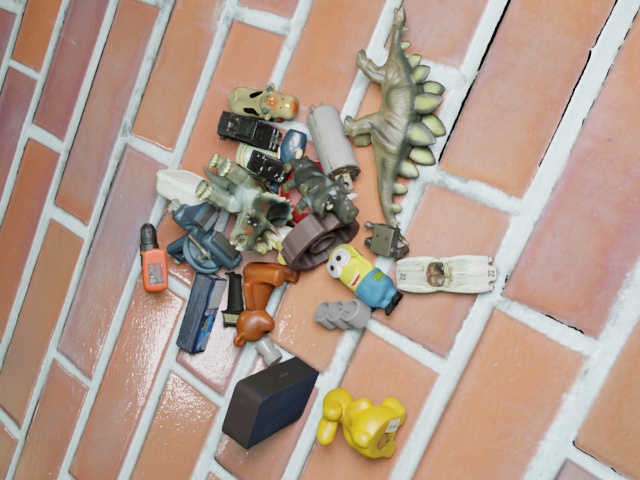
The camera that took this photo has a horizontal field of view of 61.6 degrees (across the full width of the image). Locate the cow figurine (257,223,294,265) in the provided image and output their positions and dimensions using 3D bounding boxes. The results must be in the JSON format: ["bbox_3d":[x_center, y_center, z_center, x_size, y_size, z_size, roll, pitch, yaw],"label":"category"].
[{"bbox_3d":[-0.109,-0.016,1.250,0.168,0.098,0.068,26,141,29],"label":"cow figurine"}]

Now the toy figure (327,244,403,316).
[{"bbox_3d":[0.092,0.082,1.136,0.180,0.089,0.082,38,90,16],"label":"toy figure"}]

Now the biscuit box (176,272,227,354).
[{"bbox_3d":[-0.300,0.183,1.355,0.063,0.059,0.202,22,97,26],"label":"biscuit box"}]

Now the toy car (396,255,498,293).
[{"bbox_3d":[0.247,0.068,1.064,0.202,0.056,0.073,-3,86,29],"label":"toy car"}]

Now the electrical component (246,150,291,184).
[{"bbox_3d":[-0.122,-0.167,1.205,0.119,0.075,0.047,43,113,56],"label":"electrical component"}]

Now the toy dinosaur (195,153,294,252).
[{"bbox_3d":[-0.172,-0.103,1.221,0.131,0.192,0.405,-53,22,9],"label":"toy dinosaur"}]

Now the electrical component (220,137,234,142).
[{"bbox_3d":[-0.225,-0.297,1.359,0.063,0.021,0.094,14,95,29],"label":"electrical component"}]

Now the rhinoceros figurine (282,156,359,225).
[{"bbox_3d":[0.001,-0.095,1.067,0.190,0.112,0.073,47,141,37],"label":"rhinoceros figurine"}]

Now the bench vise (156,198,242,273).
[{"bbox_3d":[-0.313,0.004,1.310,0.241,0.223,0.129,-23,40,45],"label":"bench vise"}]

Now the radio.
[{"bbox_3d":[-0.102,0.342,1.145,0.073,0.229,0.131,27,105,27],"label":"radio"}]

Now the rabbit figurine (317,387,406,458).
[{"bbox_3d":[0.064,0.372,1.111,0.173,0.162,0.121,31,115,44],"label":"rabbit figurine"}]

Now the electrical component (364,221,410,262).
[{"bbox_3d":[0.137,0.005,1.124,0.102,0.045,0.078,13,101,42],"label":"electrical component"}]

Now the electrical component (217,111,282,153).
[{"bbox_3d":[-0.172,-0.253,1.252,0.134,0.115,0.058,19,92,26],"label":"electrical component"}]

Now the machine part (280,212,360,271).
[{"bbox_3d":[-0.002,-0.003,1.143,0.179,0.179,0.056,-44,68,20],"label":"machine part"}]

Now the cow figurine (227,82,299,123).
[{"bbox_3d":[-0.132,-0.318,1.251,0.195,0.127,0.085,15,98,31],"label":"cow figurine"}]

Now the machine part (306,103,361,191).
[{"bbox_3d":[0.028,-0.206,1.167,0.079,0.079,0.243,-32,60,24],"label":"machine part"}]

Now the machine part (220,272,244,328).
[{"bbox_3d":[-0.212,0.147,1.322,0.084,0.039,0.138,-5,87,36],"label":"machine part"}]

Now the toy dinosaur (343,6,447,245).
[{"bbox_3d":[0.153,-0.231,1.106,0.199,0.105,0.470,11,104,24],"label":"toy dinosaur"}]

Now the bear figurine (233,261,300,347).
[{"bbox_3d":[-0.129,0.150,1.231,0.132,0.120,0.195,5,92,25],"label":"bear figurine"}]

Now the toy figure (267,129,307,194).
[{"bbox_3d":[-0.074,-0.179,1.250,0.064,0.058,0.154,-126,54,-68],"label":"toy figure"}]
